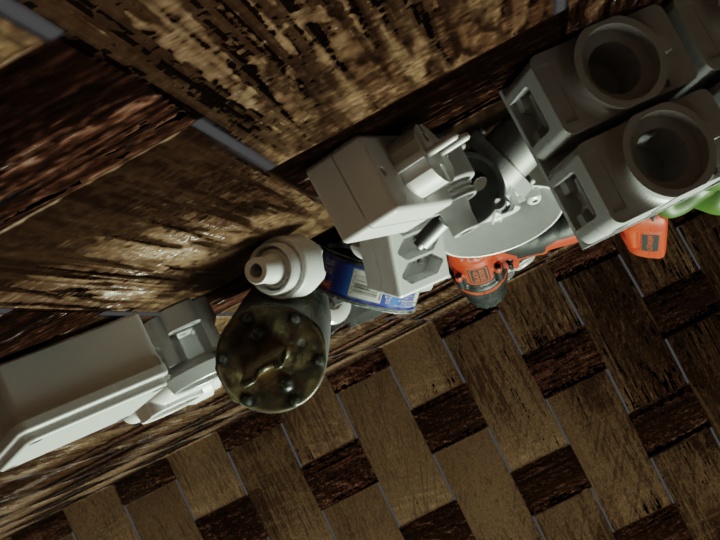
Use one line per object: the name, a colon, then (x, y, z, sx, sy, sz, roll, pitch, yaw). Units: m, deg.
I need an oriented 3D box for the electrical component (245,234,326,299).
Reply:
electrical component: (-0.053, -0.002, 0.719, 0.043, 0.043, 0.062, -30, 171, 25)

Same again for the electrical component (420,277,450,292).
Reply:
electrical component: (0.067, -0.014, 1.019, 0.057, 0.058, 0.078, -28, 174, -18)

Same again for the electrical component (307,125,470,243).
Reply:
electrical component: (0.027, -0.056, 0.600, 0.076, 0.047, 0.083, -32, 172, 26)

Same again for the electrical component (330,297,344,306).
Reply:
electrical component: (0.000, 0.000, 0.939, 0.081, 0.042, 0.064, -23, 176, -22)

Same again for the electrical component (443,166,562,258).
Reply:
electrical component: (0.099, -0.053, 0.800, 0.099, 0.064, 0.099, -16, 169, -3)

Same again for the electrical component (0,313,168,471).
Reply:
electrical component: (-0.203, 0.085, 0.744, 0.109, 0.056, 0.109, -22, 172, -33)

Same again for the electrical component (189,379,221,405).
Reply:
electrical component: (-0.170, 0.117, 1.167, 0.062, 0.043, 0.043, -25, 173, -24)

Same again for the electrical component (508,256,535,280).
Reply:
electrical component: (0.136, -0.033, 1.046, 0.051, 0.080, 0.080, -36, 170, 28)

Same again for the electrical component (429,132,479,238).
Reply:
electrical component: (0.052, -0.051, 0.664, 0.048, 0.062, 0.048, -26, 173, -3)

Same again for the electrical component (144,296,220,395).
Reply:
electrical component: (-0.131, 0.059, 0.824, 0.058, 0.057, 0.078, -25, 173, -15)

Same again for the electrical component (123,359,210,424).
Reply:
electrical component: (-0.169, 0.090, 0.901, 0.054, 0.059, 0.095, -20, 171, -42)

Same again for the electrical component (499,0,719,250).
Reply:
electrical component: (0.192, -0.102, 0.623, 0.186, 0.105, 0.060, -25, 173, -14)

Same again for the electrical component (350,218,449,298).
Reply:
electrical component: (0.018, -0.023, 0.769, 0.047, 0.065, 0.077, -22, -159, -32)

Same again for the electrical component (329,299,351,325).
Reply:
electrical component: (-0.041, 0.034, 1.028, 0.048, 0.048, 0.062, -22, 178, -34)
